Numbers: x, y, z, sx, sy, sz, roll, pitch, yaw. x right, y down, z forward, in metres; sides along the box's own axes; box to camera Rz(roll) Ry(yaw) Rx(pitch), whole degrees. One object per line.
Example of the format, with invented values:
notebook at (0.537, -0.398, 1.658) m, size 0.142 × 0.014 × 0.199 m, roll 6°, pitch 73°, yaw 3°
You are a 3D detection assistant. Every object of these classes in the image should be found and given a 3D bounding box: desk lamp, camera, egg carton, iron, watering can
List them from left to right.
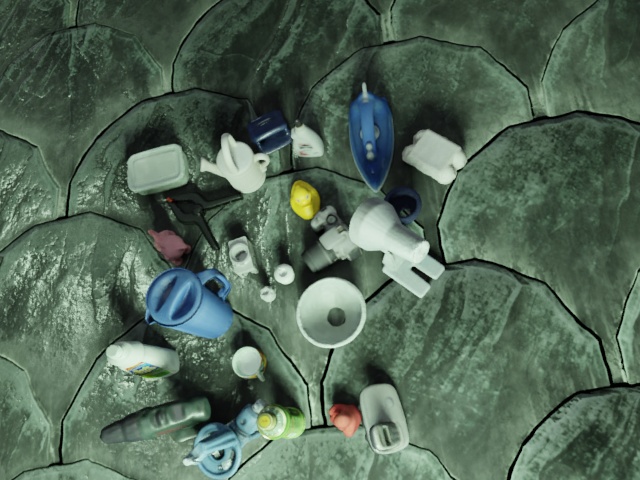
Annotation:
watering can at (-0.221, -0.199, 1.472) m, size 0.173 × 0.194 × 0.101 m, roll -29°, pitch 68°, yaw 1°
camera at (0.013, 0.005, 1.405) m, size 0.137 × 0.101 × 0.143 m, roll -36°, pitch 68°, yaw -1°
iron at (0.127, -0.263, 1.448) m, size 0.118 × 0.142 × 0.258 m, roll -7°, pitch 71°, yaw 10°
desk lamp at (0.178, 0.013, 1.307) m, size 0.202 × 0.214 × 0.118 m, roll 35°, pitch 82°, yaw 20°
egg carton at (0.287, -0.209, 1.436) m, size 0.150 × 0.069 × 0.107 m, roll 33°, pitch 81°, yaw 20°

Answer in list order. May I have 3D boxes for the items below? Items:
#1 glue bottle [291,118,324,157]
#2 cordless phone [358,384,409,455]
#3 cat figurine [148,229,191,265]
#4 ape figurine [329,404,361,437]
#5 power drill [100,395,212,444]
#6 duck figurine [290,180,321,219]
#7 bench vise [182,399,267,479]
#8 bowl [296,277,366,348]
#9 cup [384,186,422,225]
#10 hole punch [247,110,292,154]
glue bottle at (-0.041, -0.266, 1.468) m, size 0.078 × 0.173 × 0.037 m, roll -3°, pitch 71°, yaw 11°
cordless phone at (0.127, 0.377, 1.211) m, size 0.094 × 0.185 × 0.147 m, roll -19°, pitch 69°, yaw 5°
cat figurine at (-0.391, 0.011, 1.478) m, size 0.127 × 0.118 × 0.067 m, roll 34°, pitch 81°, yaw 20°
ape figurine at (0.054, 0.398, 1.269) m, size 0.076 × 0.092 × 0.077 m, roll -20°, pitch 69°, yaw 5°
power drill at (-0.340, 0.410, 1.285) m, size 0.229 × 0.209 × 0.075 m, roll -20°, pitch 69°, yaw 5°
duck figurine at (-0.045, -0.113, 1.464) m, size 0.077 × 0.086 × 0.104 m, roll -23°, pitch 69°, yaw 4°
bench vise at (-0.212, 0.426, 1.247) m, size 0.121 × 0.220 × 0.207 m, roll 23°, pitch 78°, yaw 18°
bowl at (0.032, 0.177, 1.357) m, size 0.167 × 0.075 × 0.167 m, roll -4°, pitch 71°, yaw 11°
cup at (0.196, -0.061, 1.391) m, size 0.091 × 0.095 × 0.118 m, roll 27°, pitch 79°, yaw 19°
hole punch at (-0.142, -0.299, 1.544) m, size 0.108 × 0.091 × 0.101 m, roll -27°, pitch 68°, yaw 2°
